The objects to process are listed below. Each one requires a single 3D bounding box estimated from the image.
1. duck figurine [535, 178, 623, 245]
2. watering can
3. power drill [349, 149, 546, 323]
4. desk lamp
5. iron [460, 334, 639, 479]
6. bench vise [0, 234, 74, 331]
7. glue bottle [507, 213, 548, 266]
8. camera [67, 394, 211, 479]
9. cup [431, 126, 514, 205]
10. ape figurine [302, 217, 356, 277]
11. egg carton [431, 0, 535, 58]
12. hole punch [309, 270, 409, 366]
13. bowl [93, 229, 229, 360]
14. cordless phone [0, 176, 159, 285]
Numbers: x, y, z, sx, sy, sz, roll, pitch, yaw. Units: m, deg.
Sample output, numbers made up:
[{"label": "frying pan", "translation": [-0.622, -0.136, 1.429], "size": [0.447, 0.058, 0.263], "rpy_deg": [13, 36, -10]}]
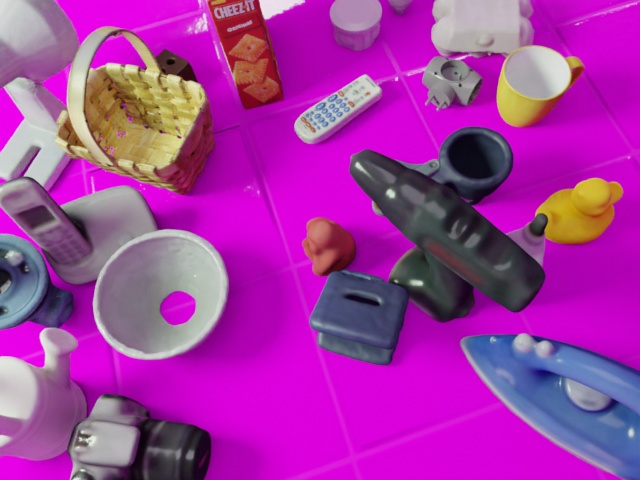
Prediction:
[{"label": "duck figurine", "translation": [0.328, -0.043, 0.719], "size": [0.104, 0.086, 0.077], "rpy_deg": [-17, 65, -3]}, {"label": "watering can", "translation": [-0.338, 0.171, 0.618], "size": [0.100, 0.194, 0.173], "rpy_deg": [16, 68, 12]}, {"label": "power drill", "translation": [0.129, 0.012, 0.643], "size": [0.229, 0.208, 0.076], "rpy_deg": [33, 72, 18]}, {"label": "desk lamp", "translation": [-0.408, -0.207, 0.787], "size": [0.117, 0.214, 0.203], "rpy_deg": [17, 68, 13]}, {"label": "iron", "translation": [0.276, 0.152, 0.603], "size": [0.257, 0.141, 0.119], "rpy_deg": [25, 70, 15]}, {"label": "bench vise", "translation": [-0.427, 0.044, 0.670], "size": [0.207, 0.220, 0.121], "rpy_deg": [-3, 65, 4]}, {"label": "glue bottle", "translation": [0.231, 0.015, 0.653], "size": [0.037, 0.173, 0.078], "rpy_deg": [-2, 65, 4]}, {"label": "camera", "translation": [-0.197, 0.247, 0.623], "size": [0.136, 0.101, 0.143], "rpy_deg": [5, 66, 7]}, {"label": "cup", "translation": [0.186, -0.079, 0.743], "size": [0.118, 0.095, 0.091], "rpy_deg": [-32, 67, -10]}, {"label": "ape figurine", "translation": [0.007, 0.003, 0.722], "size": [0.076, 0.092, 0.078], "rpy_deg": [9, 66, 9]}, {"label": "egg carton", "translation": [0.244, -0.326, 0.865], "size": [0.150, 0.069, 0.107], "rpy_deg": [3, 66, 6]}, {"label": "hole punch", "translation": [0.047, 0.084, 0.682], "size": [0.108, 0.091, 0.101], "rpy_deg": [13, 67, 11]}, {"label": "bowl", "translation": [-0.188, 0.075, 0.715], "size": [0.167, 0.075, 0.167], "rpy_deg": [-2, 65, 4]}, {"label": "cordless phone", "translation": [-0.293, -0.028, 0.711], "size": [0.147, 0.185, 0.094], "rpy_deg": [-24, 65, -6]}]
